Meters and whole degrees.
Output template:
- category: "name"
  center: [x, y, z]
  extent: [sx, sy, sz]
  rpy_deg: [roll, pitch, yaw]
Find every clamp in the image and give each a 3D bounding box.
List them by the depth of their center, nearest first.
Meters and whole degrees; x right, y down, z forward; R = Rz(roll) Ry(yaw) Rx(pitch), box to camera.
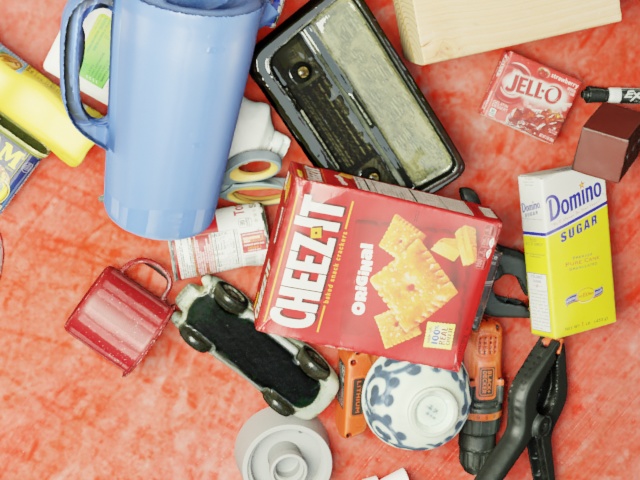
- category: "clamp"
  center: [0.171, 0.037, 1.171]
  extent: [0.120, 0.039, 0.171]
  rpy_deg: [-41, 103, 14]
- category: "clamp"
  center: [0.229, 0.209, 1.191]
  extent: [0.164, 0.036, 0.210]
  rpy_deg: [2, 100, -46]

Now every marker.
- category: "marker"
  center: [0.342, -0.157, 1.160]
  extent: [0.121, 0.020, 0.020]
  rpy_deg: [0, 103, -9]

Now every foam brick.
- category: "foam brick"
  center: [0.306, -0.103, 1.124]
  extent: [0.051, 0.078, 0.053]
  rpy_deg: [21, 128, 22]

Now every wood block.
- category: "wood block"
  center: [0.185, -0.245, 1.078]
  extent: [0.206, 0.090, 0.091]
  rpy_deg: [-13, 105, -5]

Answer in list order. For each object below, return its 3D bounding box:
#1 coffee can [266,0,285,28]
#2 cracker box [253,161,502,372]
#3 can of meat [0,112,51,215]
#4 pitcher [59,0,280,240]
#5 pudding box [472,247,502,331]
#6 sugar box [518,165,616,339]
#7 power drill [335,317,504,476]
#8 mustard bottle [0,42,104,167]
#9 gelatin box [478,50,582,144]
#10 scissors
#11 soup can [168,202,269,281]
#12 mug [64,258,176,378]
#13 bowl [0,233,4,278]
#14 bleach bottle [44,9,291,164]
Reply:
- category: "coffee can"
  center: [-0.102, -0.267, 1.021]
  extent: [0.140, 0.103, 0.103]
  rpy_deg: [10, 101, -11]
- category: "cracker box"
  center: [0.056, 0.028, 1.060]
  extent: [0.213, 0.072, 0.164]
  rpy_deg: [12, 105, -10]
- category: "can of meat"
  center: [-0.333, -0.084, 1.053]
  extent: [0.102, 0.057, 0.084]
  rpy_deg: [37, 98, -14]
- category: "pitcher"
  center: [-0.143, -0.124, 0.968]
  extent: [0.149, 0.144, 0.243]
  rpy_deg: [23, 123, 14]
- category: "pudding box"
  center: [0.125, 0.037, 1.130]
  extent: [0.113, 0.039, 0.090]
  rpy_deg: [14, 104, -5]
- category: "sugar box"
  center: [0.268, 0.010, 1.153]
  extent: [0.093, 0.048, 0.176]
  rpy_deg: [-12, 102, -29]
- category: "power drill"
  center: [0.112, 0.177, 1.185]
  extent: [0.187, 0.057, 0.184]
  rpy_deg: [-1, 100, -12]
- category: "mustard bottle"
  center: [-0.296, -0.149, 1.022]
  extent: [0.191, 0.096, 0.058]
  rpy_deg: [38, 96, -15]
- category: "gelatin box"
  center: [0.222, -0.152, 1.136]
  extent: [0.089, 0.030, 0.073]
  rpy_deg: [21, 99, -13]
- category: "scissors"
  center: [-0.123, -0.062, 1.086]
  extent: [0.201, 0.016, 0.096]
  rpy_deg: [2, 148, -11]
- category: "soup can"
  center: [-0.105, 0.001, 1.102]
  extent: [0.102, 0.068, 0.068]
  rpy_deg: [-10, 104, -7]
- category: "mug"
  center: [-0.200, 0.071, 1.097]
  extent: [0.081, 0.093, 0.117]
  rpy_deg: [36, 82, -10]
- category: "bowl"
  center: [-0.403, 0.019, 1.067]
  extent: [0.162, 0.055, 0.162]
  rpy_deg: [-2, 103, -8]
- category: "bleach bottle"
  center: [-0.140, -0.154, 1.063]
  extent: [0.250, 0.068, 0.103]
  rpy_deg: [27, 104, -16]
